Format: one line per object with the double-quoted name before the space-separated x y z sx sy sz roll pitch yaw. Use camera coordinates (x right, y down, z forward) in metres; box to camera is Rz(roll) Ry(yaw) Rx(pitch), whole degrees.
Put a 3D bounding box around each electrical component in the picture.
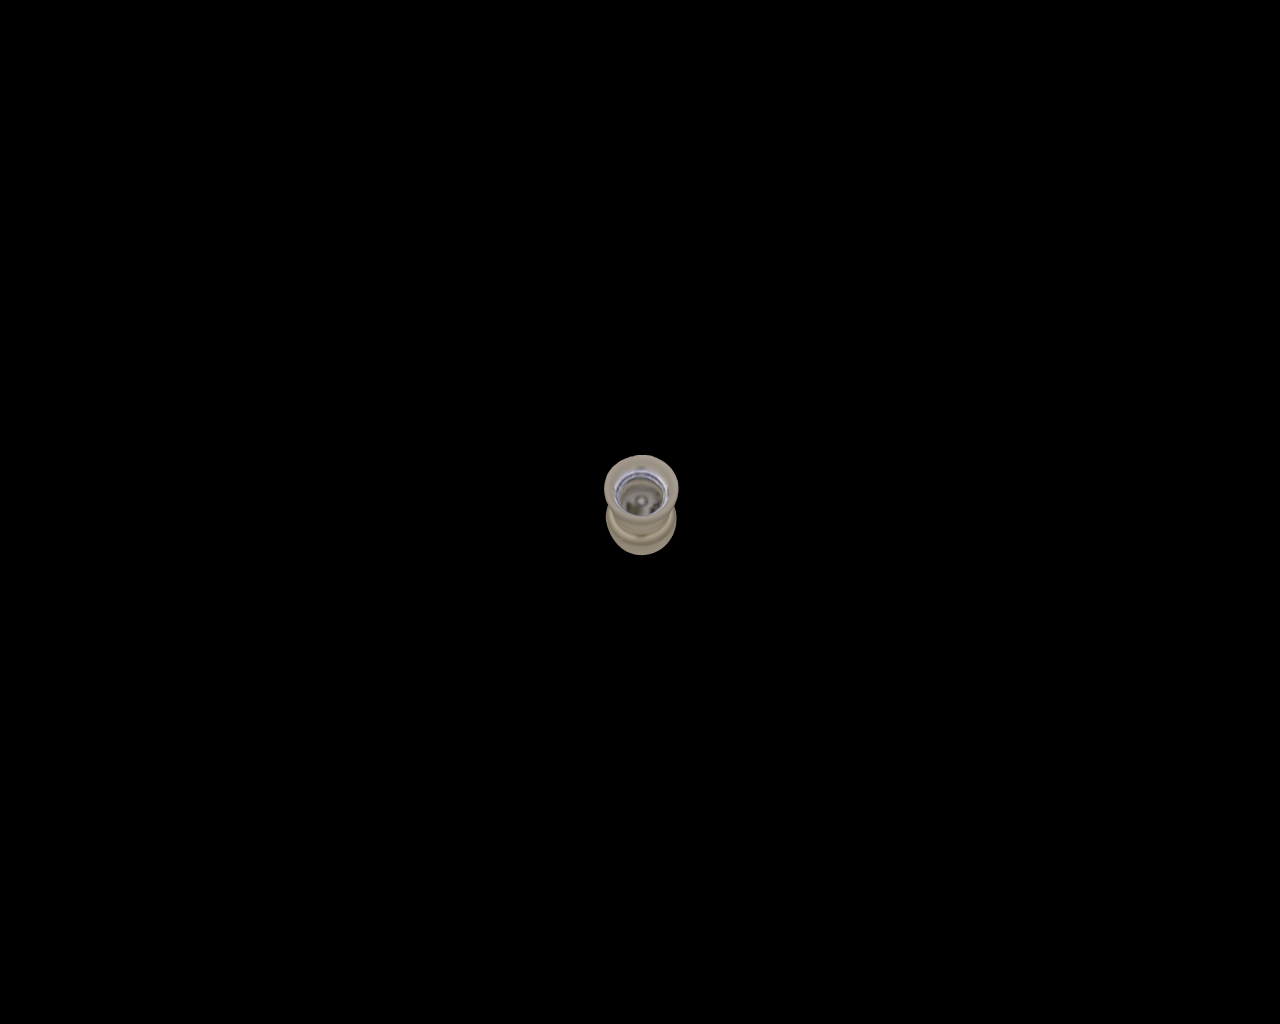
"electrical component" 0.001 -0.003 0.650 0.045 0.045 0.055 0 -27 0
